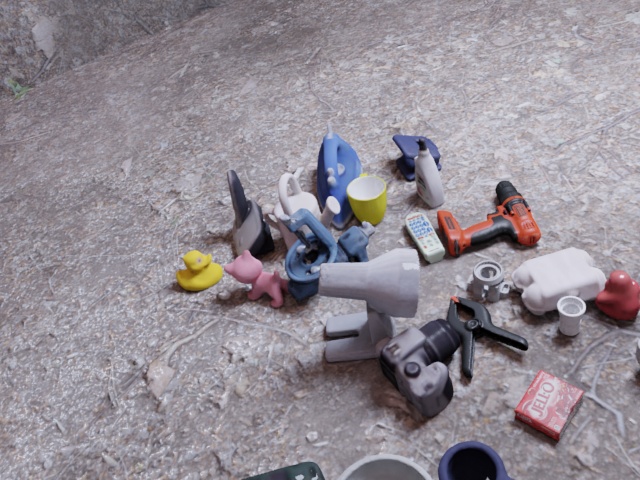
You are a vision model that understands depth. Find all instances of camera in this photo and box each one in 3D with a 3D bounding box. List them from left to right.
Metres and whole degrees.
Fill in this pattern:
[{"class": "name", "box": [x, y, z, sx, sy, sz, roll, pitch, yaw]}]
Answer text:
[{"class": "camera", "box": [0.180, 0.198, 0.976, 0.137, 0.101, 0.142, -33, 44, -15]}]

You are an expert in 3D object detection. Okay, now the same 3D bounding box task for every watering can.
[{"class": "watering can", "box": [-0.043, -0.063, 1.261, 0.173, 0.194, 0.100, -17, 42, 3]}]

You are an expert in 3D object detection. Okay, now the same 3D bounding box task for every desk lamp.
[{"class": "desk lamp", "box": [0.086, 0.113, 1.014, 0.203, 0.214, 0.118, -10, 43, 10]}]

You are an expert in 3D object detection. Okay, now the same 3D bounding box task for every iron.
[{"class": "iron", "box": [0.037, -0.160, 1.373, 0.118, 0.142, 0.258, -10, 43, 10]}]

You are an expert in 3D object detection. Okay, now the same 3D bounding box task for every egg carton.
[{"class": "egg carton", "box": [0.432, 0.076, 1.037, 0.150, 0.069, 0.107, -17, 42, 2]}]

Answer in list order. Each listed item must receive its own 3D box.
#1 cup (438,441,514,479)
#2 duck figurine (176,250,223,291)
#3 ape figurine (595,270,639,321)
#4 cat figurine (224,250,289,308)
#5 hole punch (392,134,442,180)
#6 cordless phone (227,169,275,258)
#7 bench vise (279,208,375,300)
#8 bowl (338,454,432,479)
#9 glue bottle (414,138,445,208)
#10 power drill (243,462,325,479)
[{"class": "cup", "box": [0.229, 0.348, 0.804, 0.117, 0.095, 0.092, 7, 48, 26]}, {"class": "duck figurine", "box": [-0.281, 0.062, 1.296, 0.104, 0.086, 0.077, -15, 42, 5]}, {"class": "ape figurine", "box": [0.512, 0.088, 0.979, 0.077, 0.092, 0.076, -13, 42, 7]}, {"class": "cat figurine", "box": [-0.132, 0.073, 1.206, 0.127, 0.118, 0.067, 10, 50, 29]}, {"class": "hole punch", "box": [0.237, -0.217, 1.399, 0.101, 0.091, 0.108, -21, 42, -2]}, {"class": "cordless phone", "box": [-0.178, -0.058, 1.310, 0.094, 0.185, 0.147, -23, 42, -4]}, {"class": "bench vise", "box": [0.003, -0.001, 1.159, 0.208, 0.220, 0.121, -40, 46, -22]}, {"class": "bowl", "box": [0.096, 0.399, 0.814, 0.167, 0.075, 0.167, -10, 43, 10]}, {"class": "glue bottle", "box": [0.236, -0.156, 1.274, 0.037, 0.173, 0.078, -29, 43, -10]}, {"class": "power drill", "box": [-0.088, 0.395, 0.784, 0.230, 0.209, 0.075, -25, 42, -6]}]
